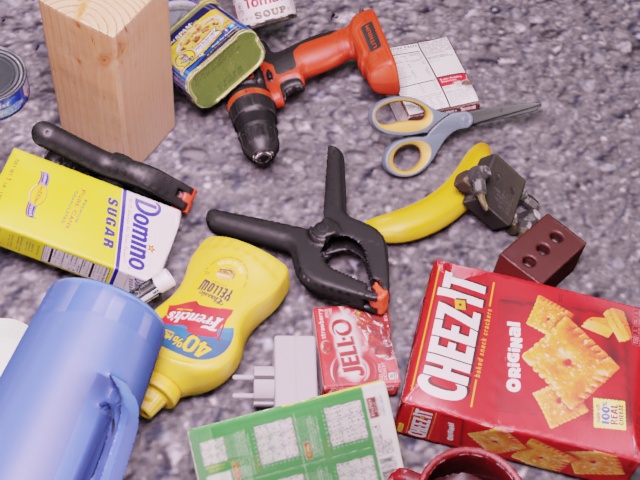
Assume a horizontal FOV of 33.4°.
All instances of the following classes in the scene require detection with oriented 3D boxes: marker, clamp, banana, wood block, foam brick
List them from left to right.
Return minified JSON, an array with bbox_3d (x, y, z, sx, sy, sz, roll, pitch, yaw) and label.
[{"bbox_3d":[-0.209,-0.072,1.064,0.171,0.120,0.039,17,84,4],"label":"clamp"},{"bbox_3d":[-0.209,-0.173,1.074,0.090,0.206,0.090,28,58,14],"label":"wood block"},{"bbox_3d":[-0.190,0.066,0.999,0.121,0.020,0.020,-33,62,1],"label":"marker"},{"bbox_3d":[-0.007,0.001,1.059,0.164,0.036,0.210,-25,52,-13],"label":"clamp"},{"bbox_3d":[0.119,-0.043,1.117,0.197,0.037,0.070,-28,62,-22],"label":"banana"},{"bbox_3d":[0.218,0.023,1.071,0.053,0.051,0.078,41,61,21],"label":"foam brick"}]

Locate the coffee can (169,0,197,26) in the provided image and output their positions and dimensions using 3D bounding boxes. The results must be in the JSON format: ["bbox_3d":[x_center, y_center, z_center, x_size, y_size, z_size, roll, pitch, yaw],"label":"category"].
[{"bbox_3d":[-0.201,-0.269,1.204,0.102,0.103,0.140,-24,60,-20],"label":"coffee can"}]

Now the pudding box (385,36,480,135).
[{"bbox_3d":[0.120,-0.175,1.208,0.090,0.039,0.113,-13,55,-11],"label":"pudding box"}]

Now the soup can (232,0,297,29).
[{"bbox_3d":[-0.069,-0.288,1.177,0.068,0.069,0.102,-17,101,-17],"label":"soup can"}]

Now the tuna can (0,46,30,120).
[{"bbox_3d":[-0.361,-0.170,1.163,0.086,0.034,0.086,2,55,-4],"label":"tuna can"}]

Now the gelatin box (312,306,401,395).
[{"bbox_3d":[0.033,0.105,1.009,0.073,0.030,0.089,-3,55,-7],"label":"gelatin box"}]

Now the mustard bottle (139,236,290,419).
[{"bbox_3d":[-0.112,0.086,0.992,0.096,0.058,0.191,22,56,17],"label":"mustard bottle"}]

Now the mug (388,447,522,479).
[{"bbox_3d":[0.110,0.228,0.899,0.117,0.081,0.093,22,56,9],"label":"mug"}]

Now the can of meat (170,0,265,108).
[{"bbox_3d":[-0.120,-0.198,1.139,0.102,0.057,0.084,-43,49,-7],"label":"can of meat"}]

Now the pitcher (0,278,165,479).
[{"bbox_3d":[-0.208,0.156,0.864,0.149,0.145,0.242,16,63,6],"label":"pitcher"}]

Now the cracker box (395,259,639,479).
[{"bbox_3d":[0.191,0.120,0.989,0.214,0.072,0.164,14,54,5],"label":"cracker box"}]

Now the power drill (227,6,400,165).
[{"bbox_3d":[-0.012,-0.172,1.160,0.187,0.057,0.184,-15,54,0],"label":"power drill"}]

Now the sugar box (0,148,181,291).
[{"bbox_3d":[-0.230,-0.015,1.035,0.176,0.048,0.093,19,55,-8],"label":"sugar box"}]

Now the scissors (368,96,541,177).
[{"bbox_3d":[0.147,-0.112,1.162,0.201,0.016,0.096,4,93,-16],"label":"scissors"}]
